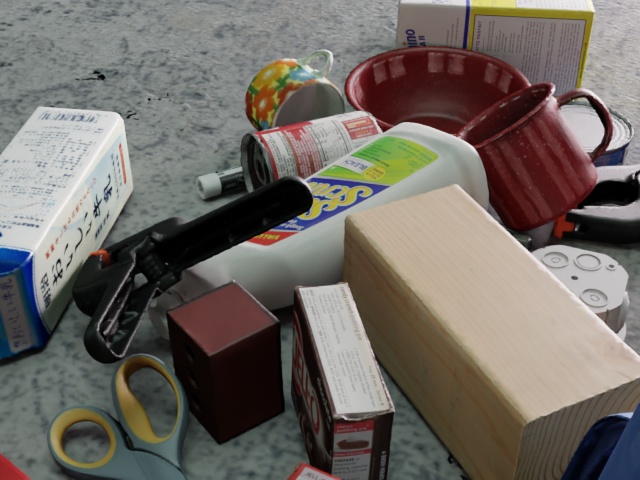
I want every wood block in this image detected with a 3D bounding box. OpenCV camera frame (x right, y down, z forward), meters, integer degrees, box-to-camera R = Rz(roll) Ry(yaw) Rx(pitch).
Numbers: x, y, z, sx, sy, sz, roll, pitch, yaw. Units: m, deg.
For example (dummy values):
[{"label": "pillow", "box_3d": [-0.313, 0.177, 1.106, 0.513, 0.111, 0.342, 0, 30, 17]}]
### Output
[{"label": "wood block", "box_3d": [0.100, 0.063, 0.669, 0.090, 0.090, 0.206, -16, 40, -21]}]

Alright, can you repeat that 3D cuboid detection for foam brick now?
[{"label": "foam brick", "box_3d": [-0.058, 0.075, 0.660, 0.051, 0.078, 0.053, -26, 44, -27]}]

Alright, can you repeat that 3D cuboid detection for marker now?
[{"label": "marker", "box_3d": [-0.044, -0.059, 0.889, 0.121, 0.020, 0.020, -18, 40, -23]}]

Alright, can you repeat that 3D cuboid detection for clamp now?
[{"label": "clamp", "box_3d": [-0.114, 0.022, 0.682, 0.164, 0.036, 0.210, -40, 17, -31]}, {"label": "clamp", "box_3d": [0.259, -0.043, 0.855, 0.171, 0.039, 0.120, -8, 35, -11]}]

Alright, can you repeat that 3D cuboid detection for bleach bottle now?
[{"label": "bleach bottle", "box_3d": [-0.005, 0.001, 0.759, 0.250, 0.068, 0.103, -30, 35, -23]}]

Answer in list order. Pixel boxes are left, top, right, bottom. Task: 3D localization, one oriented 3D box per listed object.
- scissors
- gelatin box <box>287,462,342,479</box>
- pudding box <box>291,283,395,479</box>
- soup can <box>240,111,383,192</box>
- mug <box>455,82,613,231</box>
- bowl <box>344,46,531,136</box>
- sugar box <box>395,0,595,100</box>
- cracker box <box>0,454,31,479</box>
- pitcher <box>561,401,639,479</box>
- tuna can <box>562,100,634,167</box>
[{"label": "scissors", "box_3d": [-0.100, 0.150, 0.608, 0.096, 0.016, 0.202, -20, 49, -4]}, {"label": "gelatin box", "box_3d": [0.020, 0.163, 0.546, 0.089, 0.073, 0.030, 18, 40, 22]}, {"label": "pudding box", "box_3d": [0.010, 0.094, 0.626, 0.039, 0.090, 0.113, -8, 38, -12]}, {"label": "soup can", "box_3d": [-0.004, -0.062, 0.854, 0.102, 0.068, 0.069, -14, 39, -20]}, {"label": "mug", "box_3d": [0.167, -0.067, 0.811, 0.117, 0.081, 0.093, -33, 14, 10]}, {"label": "bowl", "box_3d": [0.101, -0.109, 0.928, 0.162, 0.055, 0.162, 0, 37, 0]}, {"label": "sugar box", "box_3d": [0.159, -0.182, 0.996, 0.176, 0.093, 0.048, 6, 35, 6]}, {"label": "cracker box", "box_3d": [-0.215, 0.174, 0.530, 0.214, 0.072, 0.163, 28, 44, 33]}, {"label": "pitcher", "box_3d": [0.150, 0.143, 0.432, 0.149, 0.243, 0.144, 28, 41, 23]}, {"label": "tuna can", "box_3d": [0.222, -0.084, 0.915, 0.086, 0.034, 0.086, 0, 37, 0]}]
